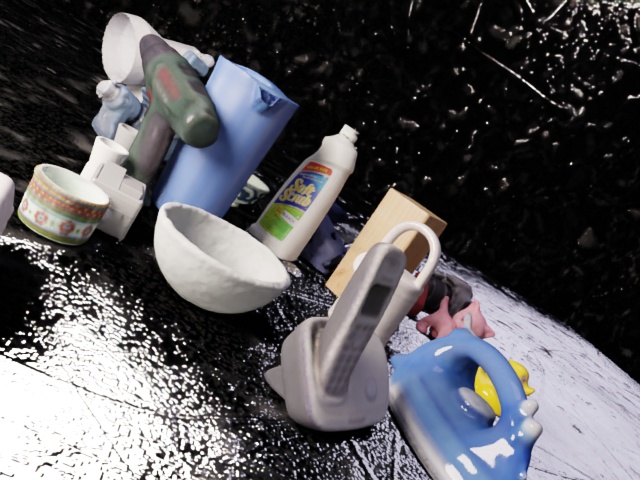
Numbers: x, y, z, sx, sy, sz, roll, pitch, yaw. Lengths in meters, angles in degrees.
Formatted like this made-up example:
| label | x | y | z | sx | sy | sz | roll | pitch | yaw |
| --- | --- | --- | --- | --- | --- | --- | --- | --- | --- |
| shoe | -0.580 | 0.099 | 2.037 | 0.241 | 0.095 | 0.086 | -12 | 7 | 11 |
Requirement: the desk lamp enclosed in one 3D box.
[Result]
| label | x | y | z | sx | sy | sz | roll | pitch | yaw |
| --- | --- | --- | --- | --- | --- | --- | --- | --- | --- |
| desk lamp | -0.332 | -0.298 | 1.093 | 0.117 | 0.213 | 0.204 | 40 | 13 | 32 |

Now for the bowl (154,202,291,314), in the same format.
| label | x | y | z | sx | sy | sz | roll | pitch | yaw |
| --- | --- | --- | --- | --- | --- | --- | --- | --- | --- |
| bowl | -0.120 | 0.032 | 0.644 | 0.167 | 0.074 | 0.167 | 32 | 11 | -7 |

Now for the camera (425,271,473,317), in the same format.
| label | x | y | z | sx | sy | sz | roll | pitch | yaw |
| --- | --- | --- | --- | --- | --- | --- | --- | --- | --- |
| camera | 0.279 | 0.118 | 1.345 | 0.137 | 0.100 | 0.143 | 28 | 12 | -28 |

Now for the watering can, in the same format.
| label | x | y | z | sx | sy | sz | roll | pitch | yaw |
| --- | --- | --- | --- | --- | --- | --- | --- | --- | --- |
| watering can | 0.102 | 0.060 | 0.845 | 0.101 | 0.194 | 0.173 | 36 | 11 | 11 |

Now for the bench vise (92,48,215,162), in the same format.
| label | x | y | z | sx | sy | sz | roll | pitch | yaw |
| --- | --- | --- | --- | --- | --- | --- | --- | --- | --- |
| bench vise | -0.278 | -0.246 | 1.008 | 0.121 | 0.219 | 0.208 | 36 | 11 | 11 |

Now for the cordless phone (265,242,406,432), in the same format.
| label | x | y | z | sx | sy | sz | roll | pitch | yaw |
| --- | --- | --- | --- | --- | --- | --- | --- | --- | --- |
| cordless phone | 0.047 | 0.094 | 0.565 | 0.094 | 0.185 | 0.148 | 41 | 13 | 33 |

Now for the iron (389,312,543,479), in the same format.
| label | x | y | z | sx | sy | sz | roll | pitch | yaw |
| --- | --- | --- | --- | --- | --- | --- | --- | --- | --- |
| iron | 0.177 | 0.190 | 0.638 | 0.119 | 0.141 | 0.257 | 29 | 12 | -23 |

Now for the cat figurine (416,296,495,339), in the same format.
| label | x | y | z | sx | sy | sz | roll | pitch | yaw |
| --- | --- | --- | --- | --- | --- | --- | --- | --- | --- |
| cat figurine | 0.261 | 0.157 | 1.080 | 0.067 | 0.117 | 0.127 | 25 | 14 | -39 |

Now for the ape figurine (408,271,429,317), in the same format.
| label | x | y | z | sx | sy | sz | roll | pitch | yaw |
| --- | --- | --- | --- | --- | --- | --- | --- | --- | --- |
| ape figurine | 0.194 | 0.105 | 1.180 | 0.078 | 0.092 | 0.076 | 29 | 12 | -23 |

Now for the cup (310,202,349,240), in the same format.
| label | x | y | z | sx | sy | sz | roll | pitch | yaw |
| --- | --- | --- | --- | --- | --- | --- | --- | --- | --- |
| cup | 0.000 | -0.044 | 1.262 | 0.118 | 0.095 | 0.091 | 26 | 14 | -36 |

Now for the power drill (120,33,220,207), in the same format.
| label | x | y | z | sx | sy | sz | roll | pitch | yaw |
| --- | --- | --- | --- | --- | --- | --- | --- | --- | --- |
| power drill | -0.236 | -0.163 | 0.800 | 0.228 | 0.208 | 0.076 | 41 | 13 | 35 |

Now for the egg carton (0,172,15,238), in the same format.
| label | x | y | z | sx | sy | sz | roll | pitch | yaw |
| --- | --- | --- | --- | --- | --- | --- | --- | --- | --- |
| egg carton | -0.287 | -0.022 | 0.414 | 0.107 | 0.069 | 0.150 | 28 | 12 | -28 |

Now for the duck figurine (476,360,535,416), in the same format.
| label | x | y | z | sx | sy | sz | roll | pitch | yaw |
| --- | --- | --- | --- | --- | --- | --- | --- | --- | --- |
| duck figurine | 0.302 | 0.236 | 0.944 | 0.104 | 0.086 | 0.078 | 37 | 12 | 19 |

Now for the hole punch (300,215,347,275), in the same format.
| label | x | y | z | sx | sy | sz | roll | pitch | yaw |
| --- | --- | --- | --- | --- | --- | --- | --- | --- | --- |
| hole punch | 0.010 | 0.004 | 1.093 | 0.101 | 0.091 | 0.109 | 36 | 11 | 11 |
